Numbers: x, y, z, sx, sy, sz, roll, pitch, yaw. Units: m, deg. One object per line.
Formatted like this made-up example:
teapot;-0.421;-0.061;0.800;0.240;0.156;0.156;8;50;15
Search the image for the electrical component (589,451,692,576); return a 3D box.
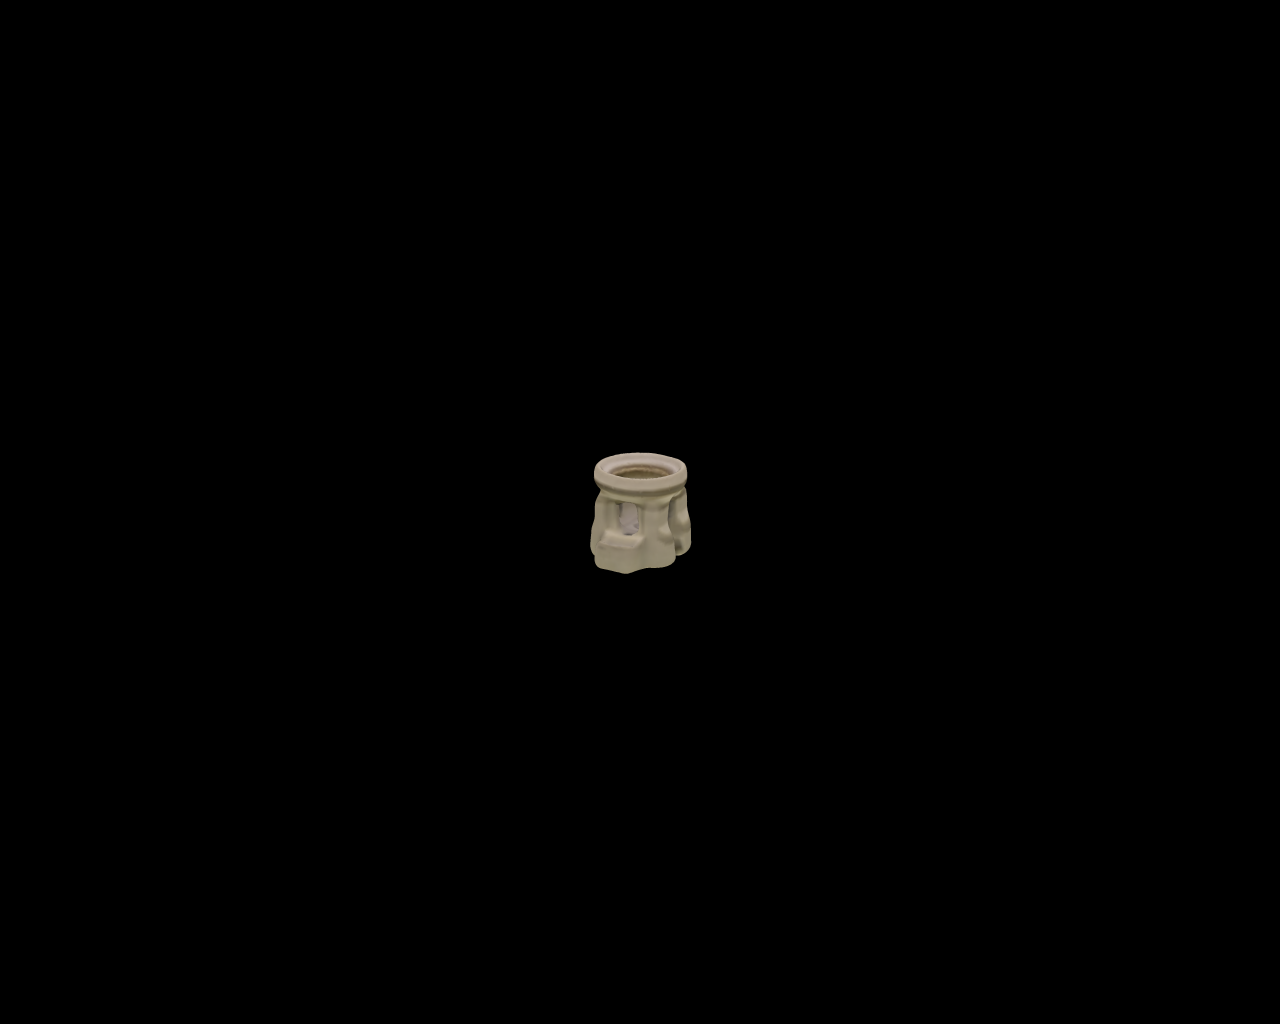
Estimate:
electrical component;0.001;-0.003;0.650;0.058;0.056;0.078;10;23;26
